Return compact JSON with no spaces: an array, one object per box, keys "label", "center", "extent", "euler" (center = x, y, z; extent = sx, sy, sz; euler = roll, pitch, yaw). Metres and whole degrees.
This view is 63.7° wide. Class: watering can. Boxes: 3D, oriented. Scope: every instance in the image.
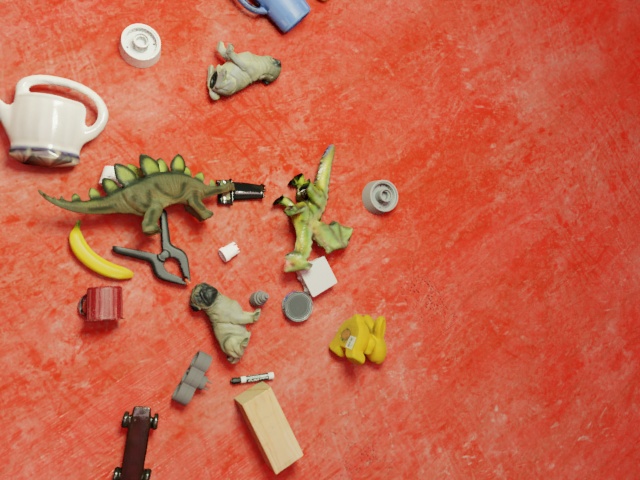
[{"label":"watering can","center":[-0.696,-0.290,1.231],"extent":[0.347,0.225,0.103],"euler":[5,-6,-23]}]

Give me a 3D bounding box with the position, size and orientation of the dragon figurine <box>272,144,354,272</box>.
[{"label":"dragon figurine","center":[0.005,-0.076,1.502],"extent":[0.121,0.240,0.418],"euler":[-11,35,53]}]
